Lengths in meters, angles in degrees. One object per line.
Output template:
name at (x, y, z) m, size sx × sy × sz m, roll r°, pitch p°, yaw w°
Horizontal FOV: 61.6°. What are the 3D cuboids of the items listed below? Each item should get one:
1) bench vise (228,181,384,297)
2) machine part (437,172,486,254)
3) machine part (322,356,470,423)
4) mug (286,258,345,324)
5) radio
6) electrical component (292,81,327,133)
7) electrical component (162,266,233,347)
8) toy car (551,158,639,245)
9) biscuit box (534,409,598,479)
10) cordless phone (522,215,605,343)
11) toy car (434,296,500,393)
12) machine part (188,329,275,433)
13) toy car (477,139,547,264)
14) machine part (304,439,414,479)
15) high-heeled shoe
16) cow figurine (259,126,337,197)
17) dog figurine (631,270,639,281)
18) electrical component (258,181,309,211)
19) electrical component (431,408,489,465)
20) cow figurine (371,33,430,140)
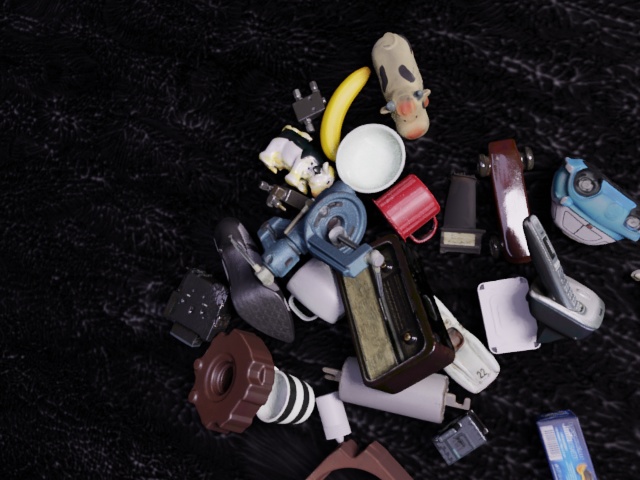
bench vise at (0.002, 0.005, 0.852) m, size 0.224 × 0.128 × 0.241 m, roll -36°, pitch 36°, yaw -18°
machine part at (0.238, -0.045, 0.904) m, size 0.084 × 0.039 × 0.138 m, roll -1°, pitch 84°, yaw 26°
machine part at (0.121, 0.244, 0.881) m, size 0.243 × 0.079 × 0.079 m, roll 7°, pitch 85°, yaw 18°
mug at (-0.002, 0.101, 0.941) m, size 0.107 × 0.081 × 0.109 m, roll 44°, pitch 107°, yaw 14°
radio at (0.114, 0.112, 0.852) m, size 0.131 × 0.073 × 0.230 m, roll -32°, pitch 52°, yaw 24°
electrical component at (-0.017, -0.252, 1.023) m, size 0.063 × 0.021 × 0.094 m, roll -22°, pitch 76°, yaw 14°
electrical component at (-0.228, 0.131, 1.020) m, size 0.115 × 0.058 × 0.134 m, roll 24°, pitch 90°, yaw 22°
toy car at (0.413, -0.047, 0.821) m, size 0.162 × 0.109 × 0.103 m, roll 42°, pitch 119°, yaw 7°
biscuit box at (0.375, 0.357, 0.788) m, size 0.059 × 0.062 × 0.202 m, roll -16°, pitch 77°, yaw 16°
cordless phone at (0.341, 0.046, 0.789) m, size 0.089 × 0.146 × 0.184 m, roll -21°, pitch 91°, yaw 34°
toy car at (0.202, 0.157, 0.876) m, size 0.073 × 0.056 × 0.202 m, roll -46°, pitch 72°, yaw 7°
machine part at (-0.157, 0.244, 0.943) m, size 0.179 × 0.056 × 0.179 m, roll -24°, pitch 53°, yaw 35°
toy car at (0.310, -0.062, 0.873) m, size 0.089 × 0.053 × 0.202 m, roll -10°, pitch 84°, yaw 12°
machine part at (0.064, 0.445, 0.867) m, size 0.201 × 0.087 × 0.201 m, roll 44°, pitch 98°, yaw 19°
high-heeled shoe at (-0.119, 0.071, 1.005) m, size 0.086 × 0.145 × 0.248 m, roll -30°, pitch 103°, yaw 12°
cow figurine at (-0.024, -0.137, 0.988) m, size 0.167 × 0.068 × 0.098 m, roll 36°, pitch 88°, yaw 18°
dog figurine at (0.553, 0.121, 0.756) m, size 0.172 × 0.121 × 0.190 m, roll -18°, pitch 91°, yaw 18°
electrical component at (-0.058, -0.069, 0.976) m, size 0.078 × 0.102 × 0.045 m, roll 20°, pitch 87°, yaw 45°
electrical component at (0.213, 0.301, 0.820) m, size 0.075 × 0.119 × 0.048 m, roll -38°, pitch 72°, yaw 8°
cow figurine at (0.141, -0.263, 0.918) m, size 0.086 × 0.127 × 0.195 m, roll -18°, pitch 75°, yaw 18°
